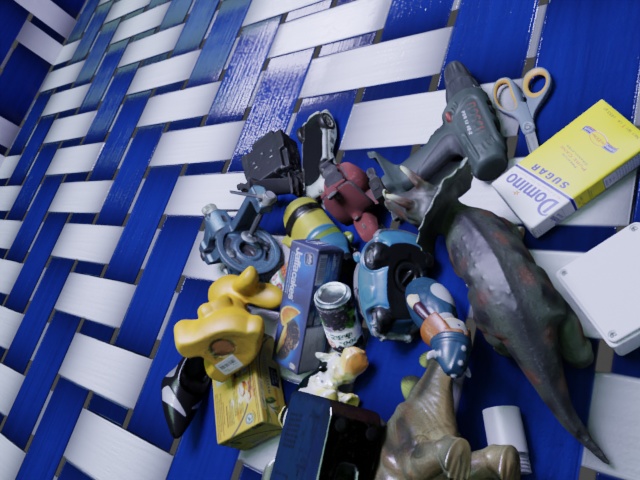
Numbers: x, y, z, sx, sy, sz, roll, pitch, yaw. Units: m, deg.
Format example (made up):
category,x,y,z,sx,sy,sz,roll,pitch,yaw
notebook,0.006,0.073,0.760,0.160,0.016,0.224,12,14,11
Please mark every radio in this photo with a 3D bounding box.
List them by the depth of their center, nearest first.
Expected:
category,x,y,z,sx,sy,sz,roll,pitch,yaw
radio,-0.007,0.296,0.617,0.131,0.073,0.229,-28,45,61

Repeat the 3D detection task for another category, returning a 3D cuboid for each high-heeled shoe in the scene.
category,x,y,z,sx,sy,sz,roll,pitch,yaw
high-heeled shoe,-0.196,0.213,0.948,0.145,0.086,0.249,-26,47,27

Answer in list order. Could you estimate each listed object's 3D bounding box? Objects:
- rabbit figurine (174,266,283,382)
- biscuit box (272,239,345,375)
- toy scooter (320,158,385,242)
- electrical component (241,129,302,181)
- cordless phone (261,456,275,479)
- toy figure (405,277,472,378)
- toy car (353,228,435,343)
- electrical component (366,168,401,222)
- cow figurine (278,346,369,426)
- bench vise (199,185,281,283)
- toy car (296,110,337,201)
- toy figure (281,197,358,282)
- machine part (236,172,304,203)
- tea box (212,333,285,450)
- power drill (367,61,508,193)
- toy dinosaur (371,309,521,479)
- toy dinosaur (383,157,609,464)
category,x,y,z,sx,sy,sz,roll,pitch,yaw
rabbit figurine,-0.145,0.109,0.858,0.162,0.121,0.173,-42,26,15
biscuit box,-0.020,0.100,0.829,0.063,0.059,0.202,20,105,41
toy scooter,0.042,-0.076,0.882,0.075,0.135,0.184,-38,46,18
electrical component,-0.101,-0.159,1.104,0.115,0.058,0.134,-32,50,19
cordless phone,-0.067,0.351,0.695,0.089,0.184,0.146,-15,58,39
toy figure,0.138,0.097,0.625,0.155,0.064,0.057,-107,18,-63
toy car,0.099,0.068,0.789,0.103,0.109,0.161,-16,70,61
electrical component,0.105,-0.074,0.879,0.021,0.063,0.094,-33,50,20
cow figurine,0.005,0.222,0.793,0.167,0.068,0.098,-58,34,-3
bench vise,-0.141,-0.019,0.985,0.240,0.129,0.224,-58,44,42
toy car,-0.004,-0.164,1.028,0.073,0.056,0.202,-26,51,35
toy figure,0.002,-0.004,0.908,0.180,0.082,0.089,48,129,47
machine part,-0.087,-0.096,1.005,0.139,0.084,0.039,-1,71,45
tea box,-0.119,0.241,0.879,0.098,0.068,0.170,-32,49,22
power drill,0.183,-0.161,0.863,0.207,0.085,0.232,-29,53,14
toy dinosaur,0.112,0.251,0.611,0.199,0.105,0.471,-16,42,56
toy dinosaur,0.210,0.048,0.634,0.131,0.192,0.405,-41,46,17
